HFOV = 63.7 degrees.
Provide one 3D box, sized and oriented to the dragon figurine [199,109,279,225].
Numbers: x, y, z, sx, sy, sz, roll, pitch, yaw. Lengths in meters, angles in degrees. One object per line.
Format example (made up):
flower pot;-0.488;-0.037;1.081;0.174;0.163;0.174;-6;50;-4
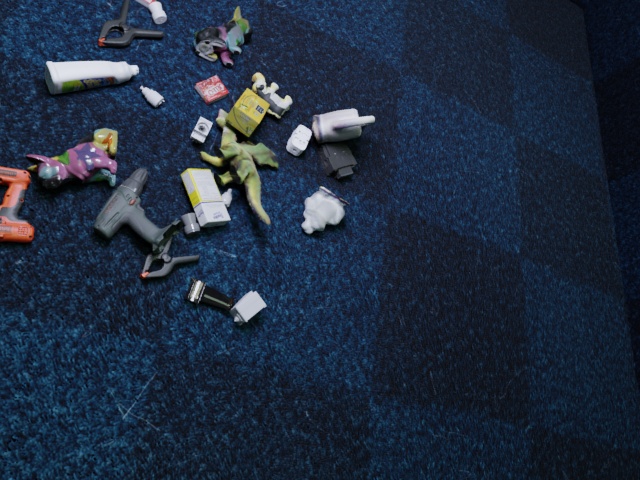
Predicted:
dragon figurine;-0.220;-0.242;1.629;0.412;0.120;0.246;52;45;6

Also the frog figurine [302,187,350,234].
frog figurine;0.005;-0.086;1.716;0.136;0.124;0.159;32;93;-25

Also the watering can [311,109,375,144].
watering can;0.082;-0.409;1.842;0.224;0.350;0.103;-9;100;4
